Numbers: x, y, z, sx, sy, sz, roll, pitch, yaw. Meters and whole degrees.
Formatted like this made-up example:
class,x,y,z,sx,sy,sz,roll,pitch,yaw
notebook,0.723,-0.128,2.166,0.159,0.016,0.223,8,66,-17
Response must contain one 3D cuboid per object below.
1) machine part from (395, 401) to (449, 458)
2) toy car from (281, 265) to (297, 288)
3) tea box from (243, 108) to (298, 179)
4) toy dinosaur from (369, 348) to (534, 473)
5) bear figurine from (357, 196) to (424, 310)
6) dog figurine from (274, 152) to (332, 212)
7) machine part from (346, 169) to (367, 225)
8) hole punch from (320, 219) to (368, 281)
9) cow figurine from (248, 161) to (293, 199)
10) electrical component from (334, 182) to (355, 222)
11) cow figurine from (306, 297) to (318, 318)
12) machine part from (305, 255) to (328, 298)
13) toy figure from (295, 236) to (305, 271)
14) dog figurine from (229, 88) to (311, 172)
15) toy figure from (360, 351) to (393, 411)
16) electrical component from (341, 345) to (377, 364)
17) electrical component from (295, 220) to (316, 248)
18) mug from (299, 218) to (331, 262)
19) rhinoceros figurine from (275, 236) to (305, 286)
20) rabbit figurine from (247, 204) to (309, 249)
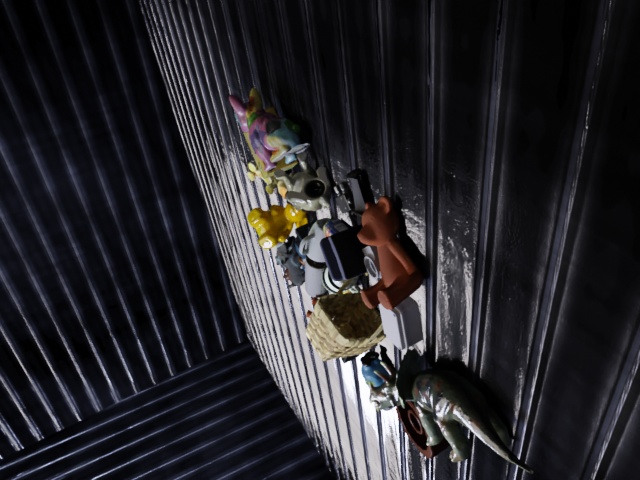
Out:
class,x,y,z,sx,sy,sz,roll,pitch,yaw
machine part,0.249,0.443,1.330,0.179,0.056,0.179,55,159,34
toy car,-0.102,0.118,1.859,0.202,0.053,0.089,-24,-85,-88
tea box,-0.142,-0.266,1.482,0.169,0.098,0.068,65,163,0
toy dinosaur,0.250,0.320,1.071,0.192,0.131,0.405,62,155,-6
bear figurine,0.120,0.022,1.053,0.195,0.132,0.120,62,159,-8
dog figurine,-0.024,-0.108,1.378,0.172,0.121,0.190,61,176,26
machine part,0.089,-0.085,1.147,0.084,0.039,0.138,-134,25,-59
hole punch,0.072,0.028,1.205,0.092,0.116,0.142,140,109,-78
cow figurine,-0.126,-0.185,1.574,0.167,0.098,0.068,37,146,21
electrical component,0.062,-0.087,1.246,0.094,0.021,0.063,67,162,-3
cow figurine,0.029,0.223,1.607,0.127,0.085,0.194,16,157,15
machine part,-0.007,0.099,1.589,0.079,0.079,0.243,56,161,29
toy figure,-0.038,0.046,1.648,0.064,0.058,0.154,-123,14,-45
dog figurine,-0.135,-0.293,1.349,0.219,0.108,0.191,59,149,2
toy figure,0.163,0.381,1.462,0.089,0.082,0.180,-107,-9,-71
electrical component,0.075,0.268,1.476,0.115,0.134,0.058,59,160,27
electrical component,-0.030,-0.020,1.510,0.048,0.075,0.119,56,164,28
mug,-0.003,-0.004,1.415,0.081,0.109,0.107,58,148,37
rhinoceros figurine,-0.090,0.056,1.721,0.190,0.112,0.073,64,166,-22
rabbit figurine,-0.095,-0.059,1.556,0.162,0.173,0.122,0,-121,-60
